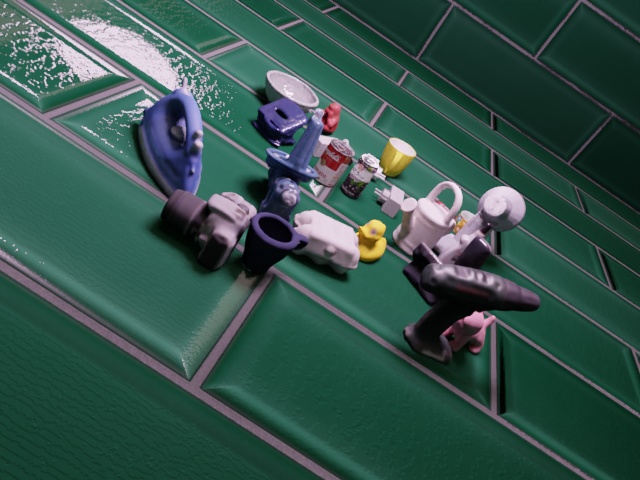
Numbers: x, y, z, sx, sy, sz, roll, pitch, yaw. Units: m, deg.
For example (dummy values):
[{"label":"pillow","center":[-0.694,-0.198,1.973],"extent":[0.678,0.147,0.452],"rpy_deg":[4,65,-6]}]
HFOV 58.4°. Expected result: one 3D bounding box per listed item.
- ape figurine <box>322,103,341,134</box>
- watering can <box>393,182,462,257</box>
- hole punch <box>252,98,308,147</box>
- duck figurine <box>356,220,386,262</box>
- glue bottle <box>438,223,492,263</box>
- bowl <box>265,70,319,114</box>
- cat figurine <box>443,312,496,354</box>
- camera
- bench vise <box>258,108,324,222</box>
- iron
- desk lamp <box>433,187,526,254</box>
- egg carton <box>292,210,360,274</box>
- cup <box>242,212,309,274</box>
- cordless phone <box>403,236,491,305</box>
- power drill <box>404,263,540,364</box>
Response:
[{"label":"ape figurine","center":[0.027,-0.356,1.652],"extent":[0.076,0.092,0.077],"rpy_deg":[17,35,-28]},{"label":"watering can","center":[0.262,-0.054,1.362],"extent":[0.173,0.194,0.100],"rpy_deg":[-9,52,-50]},{"label":"hole punch","center":[-0.099,-0.303,1.455],"extent":[0.108,0.091,0.101],"rpy_deg":[47,32,19]},{"label":"duck figurine","center":[0.112,-0.005,1.253],"extent":[0.105,0.086,0.077],"rpy_deg":[6,41,-40]},{"label":"glue bottle","center":[0.347,0.023,1.359],"extent":[0.078,0.173,0.037],"rpy_deg":[30,31,-8]},{"label":"bowl","center":[-0.091,-0.401,1.617],"extent":[0.168,0.074,0.167],"rpy_deg":[25,32,-17]},{"label":"cat figurine","center":[0.308,0.172,1.169],"extent":[0.128,0.117,0.067],"rpy_deg":[9,39,-37]},{"label":"camera","center":[-0.192,-0.043,0.994],"extent":[0.137,0.100,0.143],"rpy_deg":[31,31,-6]},{"label":"bench vise","center":[-0.040,-0.149,1.173],"extent":[0.122,0.219,0.207],"rpy_deg":[13,37,-33]},{"label":"iron","center":[-0.261,-0.195,1.097],"extent":[0.119,0.141,0.257],"rpy_deg":[9,39,-37]},{"label":"desk lamp","center":[0.421,-0.039,1.479],"extent":[0.117,0.213,0.204],"rpy_deg":[46,32,18]},{"label":"egg carton","center":[0.011,0.004,1.158],"extent":[0.151,0.069,0.107],"rpy_deg":[24,32,-17]},{"label":"cup","center":[-0.087,0.015,1.022],"extent":[0.118,0.095,0.091],"rpy_deg":[13,37,-33]},{"label":"cordless phone","center":[0.287,0.042,1.262],"extent":[0.094,0.185,0.147],"rpy_deg":[-6,49,-48]},{"label":"power drill","center":[0.269,0.137,1.089],"extent":[0.230,0.208,0.075],"rpy_deg":[24,32,-18]}]
